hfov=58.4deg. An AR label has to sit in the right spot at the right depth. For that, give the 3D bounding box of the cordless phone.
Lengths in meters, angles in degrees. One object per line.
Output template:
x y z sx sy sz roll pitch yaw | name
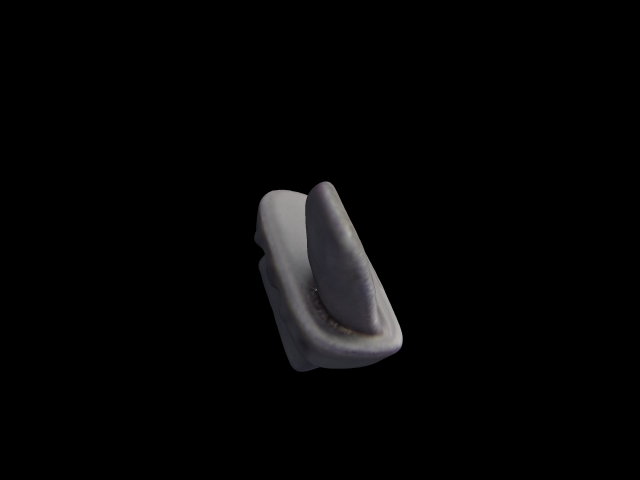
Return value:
0.004 0.001 0.400 0.094 0.185 0.147 -20 59 -12 | cordless phone
